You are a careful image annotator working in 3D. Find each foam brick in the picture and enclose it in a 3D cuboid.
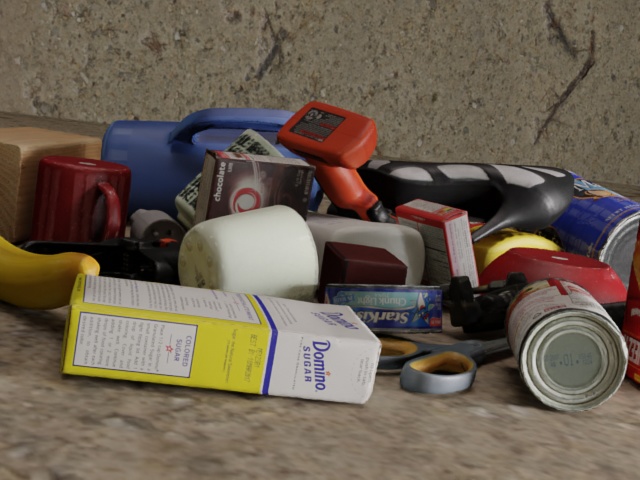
[{"bbox_3d":[0.032,0.035,0.846,0.051,0.053,0.078,6,10,-11],"label":"foam brick"}]

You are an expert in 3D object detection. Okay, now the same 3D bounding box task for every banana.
[{"bbox_3d":[-0.214,0.011,0.731,0.198,0.070,0.037,26,42,37],"label":"banana"}]

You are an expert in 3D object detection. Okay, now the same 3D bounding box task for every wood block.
[{"bbox_3d":[-0.292,-0.058,1.034,0.090,0.091,0.206,10,8,7],"label":"wood block"}]

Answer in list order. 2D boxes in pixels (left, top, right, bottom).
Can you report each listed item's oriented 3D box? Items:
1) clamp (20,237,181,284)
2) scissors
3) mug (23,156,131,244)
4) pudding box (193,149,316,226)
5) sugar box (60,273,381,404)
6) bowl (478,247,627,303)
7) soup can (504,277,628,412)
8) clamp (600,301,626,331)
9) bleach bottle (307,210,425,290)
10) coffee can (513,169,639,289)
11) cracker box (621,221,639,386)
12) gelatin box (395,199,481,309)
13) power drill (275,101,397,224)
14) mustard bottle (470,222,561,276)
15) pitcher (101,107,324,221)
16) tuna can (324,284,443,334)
[{"bbox_3d":[-0.160,0.015,0.846,0.120,0.039,0.171,14,3,4],"label":"clamp"},{"bbox_3d":[0.084,0.076,0.747,0.096,0.016,0.201,11,9,20],"label":"scissors"},{"bbox_3d":[-0.206,-0.027,0.940,0.093,0.081,0.117,3,10,-34],"label":"mug"},{"bbox_3d":[-0.059,-0.016,0.899,0.089,0.113,0.039,3,14,-26],"label":"pudding box"},{"bbox_3d":[-0.061,0.058,0.632,0.176,0.048,0.093,10,8,-12],"label":"sugar box"},{"bbox_3d":[0.212,0.042,0.965,0.162,0.055,0.162,8,8,-1],"label":"bowl"},{"bbox_3d":[0.159,0.067,0.700,0.068,0.068,0.102,9,9,4],"label":"soup can"},{"bbox_3d":[0.274,0.065,0.861,0.209,0.036,0.165,-4,-12,-14],"label":"clamp"},{"bbox_3d":[-0.007,0.001,1.011,0.102,0.068,0.251,3,8,-26],"label":"bleach bottle"},{"bbox_3d":[0.287,-0.006,1.130,0.102,0.103,0.140,3,19,-30],"label":"coffee can"},{"bbox_3d":[0.313,0.006,0.757,0.164,0.214,0.072,8,6,-4],"label":"cracker box"},{"bbox_3d":[0.105,0.013,0.940,0.030,0.089,0.073,-22,20,-24],"label":"gelatin box"},{"bbox_3d":[0.048,-0.038,1.021,0.185,0.057,0.187,22,-29,43],"label":"power drill"},{"bbox_3d":[0.167,0.006,1.154,0.096,0.058,0.192,-3,12,-24],"label":"mustard bottle"},{"bbox_3d":[-0.115,-0.076,1.170,0.243,0.149,0.145,5,9,1],"label":"pitcher"},{"bbox_3d":[0.045,0.049,0.765,0.086,0.034,0.086,1,-3,0],"label":"tuna can"}]
